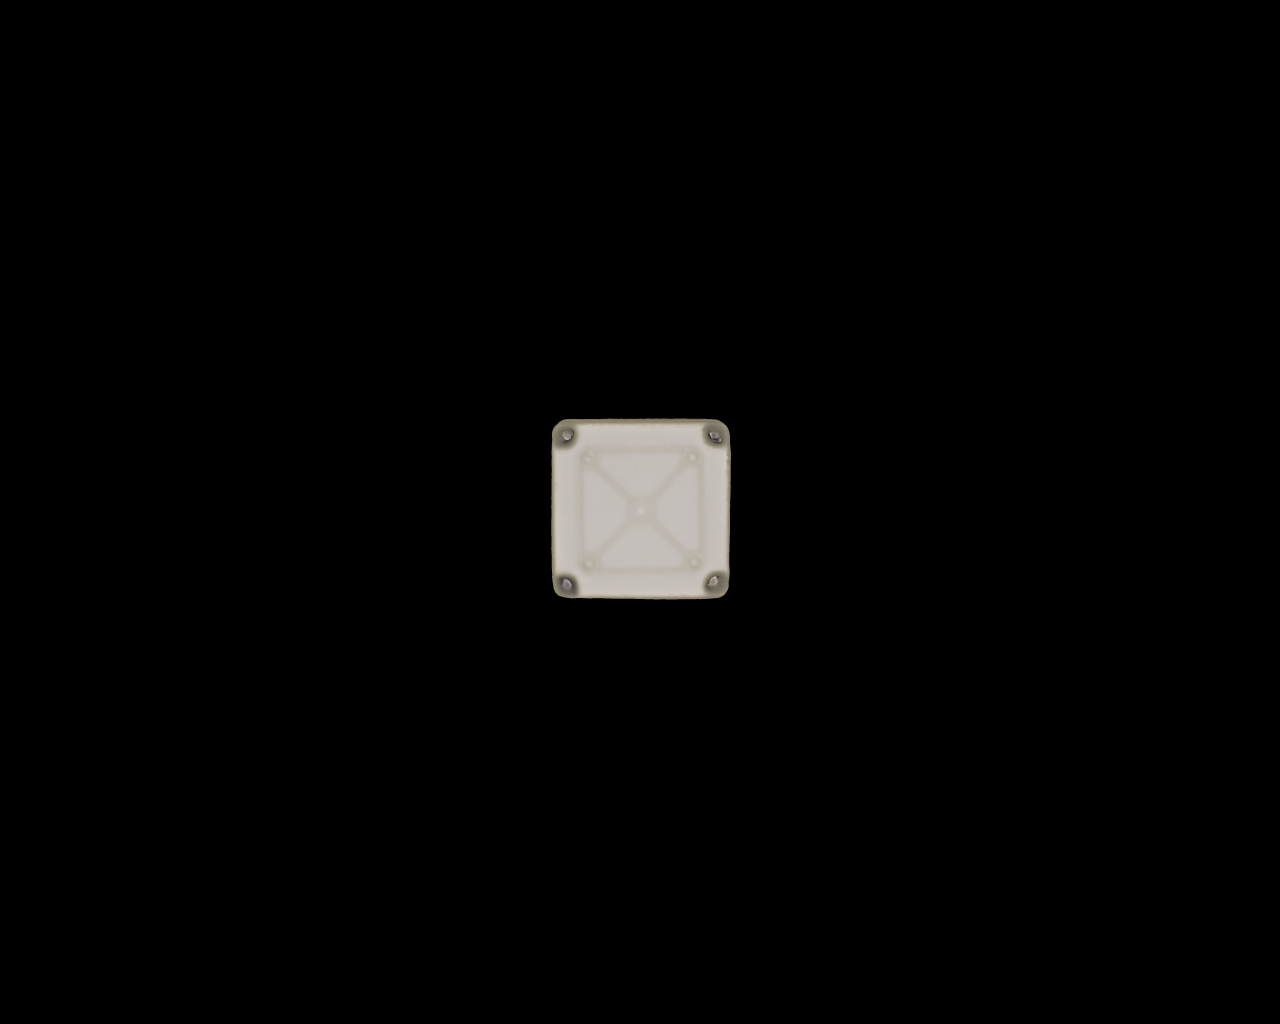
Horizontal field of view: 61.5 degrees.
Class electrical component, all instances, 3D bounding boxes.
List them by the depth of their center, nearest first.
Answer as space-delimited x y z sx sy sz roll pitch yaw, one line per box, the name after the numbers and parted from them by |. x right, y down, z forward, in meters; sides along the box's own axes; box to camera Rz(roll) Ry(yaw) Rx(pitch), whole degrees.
0.001 -0.003 0.650 0.109 0.108 0.056 0 4 0 | electrical component
